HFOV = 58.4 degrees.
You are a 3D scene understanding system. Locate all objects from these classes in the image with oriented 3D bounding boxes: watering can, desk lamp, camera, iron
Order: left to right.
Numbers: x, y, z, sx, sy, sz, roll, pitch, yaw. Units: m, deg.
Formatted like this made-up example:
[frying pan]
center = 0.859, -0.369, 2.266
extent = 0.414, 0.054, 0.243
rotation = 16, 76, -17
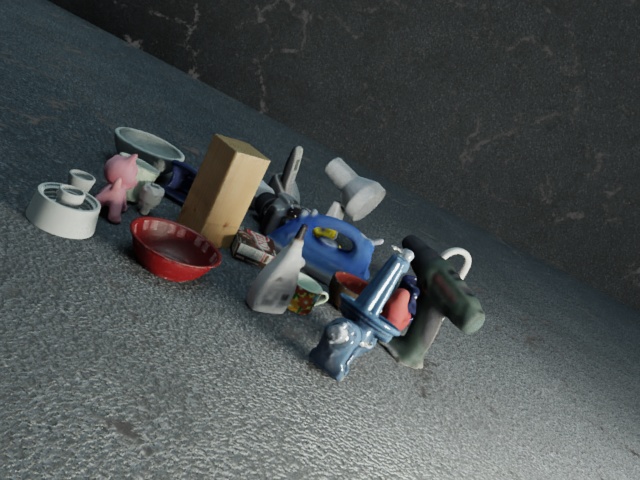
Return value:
[camera]
center = -0.093, -0.070, 1.439
extent = 0.144, 0.101, 0.136
rotation = 13, 22, -42
[iron]
center = 0.012, 0.005, 1.305
extent = 0.258, 0.141, 0.119
rotation = 29, 16, 2
[desk lamp]
center = 0.051, -0.104, 1.573
extent = 0.202, 0.213, 0.118
rotation = 33, 17, 19
[watering can]
center = 0.285, 0.098, 1.369
extent = 0.101, 0.194, 0.172
rotation = 11, 23, -45

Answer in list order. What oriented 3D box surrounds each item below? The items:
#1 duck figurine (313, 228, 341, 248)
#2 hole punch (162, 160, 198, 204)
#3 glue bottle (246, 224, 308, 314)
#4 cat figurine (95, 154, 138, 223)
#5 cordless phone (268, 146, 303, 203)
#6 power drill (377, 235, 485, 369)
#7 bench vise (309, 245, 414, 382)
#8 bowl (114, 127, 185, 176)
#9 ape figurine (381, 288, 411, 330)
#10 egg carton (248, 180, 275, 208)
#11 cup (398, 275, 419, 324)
[duck figurine]
center = 0.012, 0.000, 1.419
extent = 0.105, 0.086, 0.077
rotation = 23, 17, -18
[hole punch]
center = -0.294, -0.131, 1.313
extent = 0.108, 0.091, 0.101
rotation = 30, 16, 7
[glue bottle]
center = -0.061, 0.048, 0.994
extent = 0.078, 0.173, 0.037
rotation = 14, 21, -39
[cat figurine]
center = -0.375, -0.109, 1.063
extent = 0.067, 0.117, 0.127
rotation = 22, 17, -19
[cordless phone]
center = -0.080, -0.186, 1.662
extent = 0.094, 0.185, 0.148
rotation = 29, 16, 6
[power drill]
center = 0.197, 0.129, 1.105
extent = 0.076, 0.208, 0.228
rotation = 10, 24, -47
[bench vise]
center = 0.086, 0.119, 0.931
extent = 0.121, 0.219, 0.207
rotation = 29, 16, 2
[bowl]
center = -0.411, -0.198, 1.354
extent = 0.167, 0.074, 0.167
rotation = 26, 16, -8
[ape figurine]
center = 0.161, 0.144, 1.211
extent = 0.077, 0.092, 0.076
rotation = 31, 16, 11
[egg carton]
center = -0.195, -0.132, 1.517
extent = 0.151, 0.069, 0.107
rotation = 12, 23, -45
[cup]
center = 0.203, 0.142, 1.280
extent = 0.091, 0.095, 0.118
rotation = 31, 16, 11
